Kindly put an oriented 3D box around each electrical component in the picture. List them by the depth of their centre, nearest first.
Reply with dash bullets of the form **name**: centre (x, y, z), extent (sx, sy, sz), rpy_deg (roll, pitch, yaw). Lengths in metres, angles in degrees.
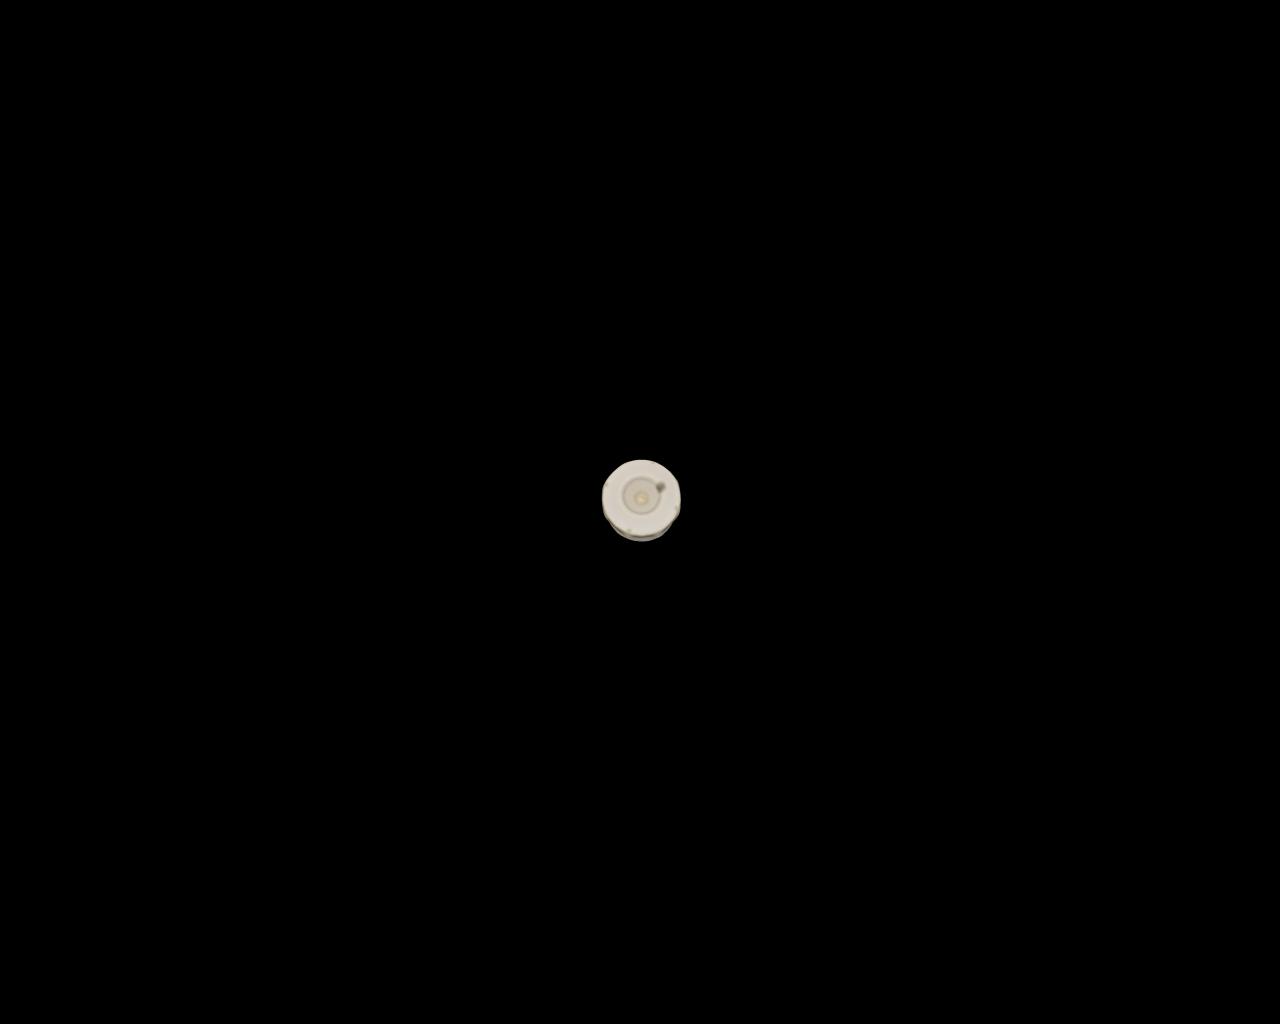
- **electrical component**: centre (0.001, -0.003, 0.650), extent (0.048, 0.048, 0.062), rpy_deg (0, -13, 0)
